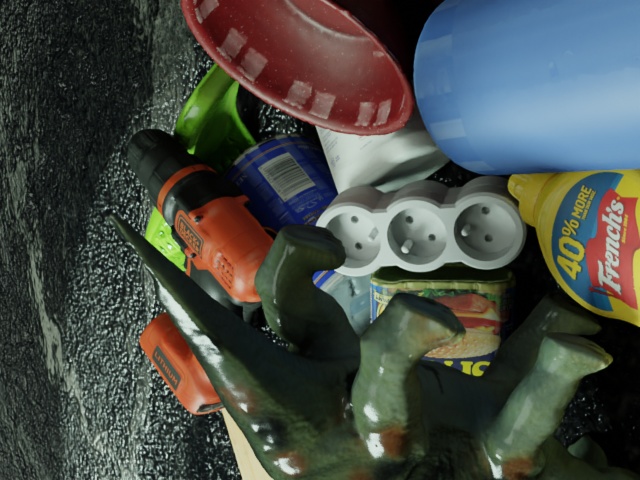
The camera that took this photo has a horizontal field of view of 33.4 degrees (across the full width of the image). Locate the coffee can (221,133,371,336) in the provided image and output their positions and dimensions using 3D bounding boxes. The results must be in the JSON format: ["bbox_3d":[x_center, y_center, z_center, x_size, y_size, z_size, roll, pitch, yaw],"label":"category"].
[{"bbox_3d":[-0.005,0.001,0.815,0.140,0.102,0.103,51,138,32],"label":"coffee can"}]

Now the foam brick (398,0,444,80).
[{"bbox_3d":[0.094,-0.130,0.675,0.078,0.051,0.053,10,109,53],"label":"foam brick"}]

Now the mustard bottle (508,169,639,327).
[{"bbox_3d":[0.179,0.002,0.596,0.192,0.058,0.096,35,126,44],"label":"mustard bottle"}]

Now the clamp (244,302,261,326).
[{"bbox_3d":[-0.073,0.050,0.983,0.120,0.039,0.172,60,142,21],"label":"clamp"}]

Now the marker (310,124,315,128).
[{"bbox_3d":[-0.011,-0.144,0.846,0.020,0.020,0.121,-15,89,55],"label":"marker"}]

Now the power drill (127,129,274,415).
[{"bbox_3d":[-0.099,0.027,0.821,0.185,0.057,0.188,47,142,36],"label":"power drill"}]

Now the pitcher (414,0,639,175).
[{"bbox_3d":[0.159,-0.105,0.521,0.145,0.149,0.243,41,156,-27],"label":"pitcher"}]

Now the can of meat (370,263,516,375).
[{"bbox_3d":[0.083,0.061,0.721,0.057,0.102,0.084,-58,-33,-76],"label":"can of meat"}]

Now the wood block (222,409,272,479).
[{"bbox_3d":[-0.004,0.200,0.894,0.090,0.090,0.206,-24,81,54],"label":"wood block"}]

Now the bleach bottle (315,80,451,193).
[{"bbox_3d":[0.017,-0.158,0.767,0.103,0.067,0.251,-35,70,52],"label":"bleach bottle"}]

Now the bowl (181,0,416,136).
[{"bbox_3d":[-0.004,-0.134,0.664,0.162,0.055,0.162,25,161,9],"label":"bowl"}]
